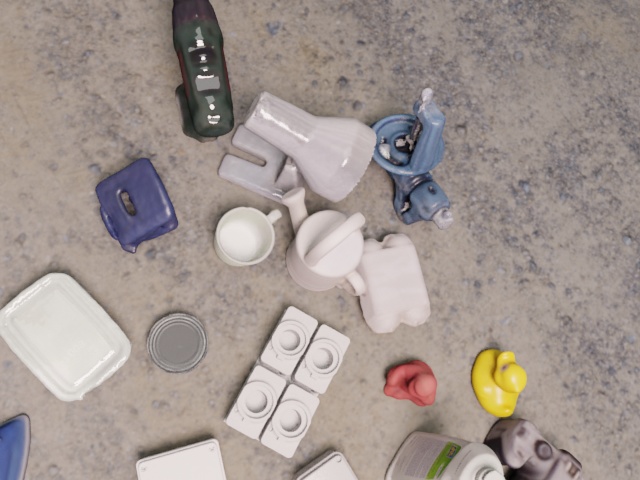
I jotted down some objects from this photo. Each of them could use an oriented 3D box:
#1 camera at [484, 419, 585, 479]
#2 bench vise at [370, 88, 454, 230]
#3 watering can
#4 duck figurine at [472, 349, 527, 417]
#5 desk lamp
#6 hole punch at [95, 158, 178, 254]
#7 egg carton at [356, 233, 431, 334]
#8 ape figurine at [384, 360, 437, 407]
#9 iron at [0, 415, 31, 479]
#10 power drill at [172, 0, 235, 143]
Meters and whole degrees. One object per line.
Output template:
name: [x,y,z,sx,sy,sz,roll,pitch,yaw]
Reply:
camera: [0.305,0.358,0.840,0.143,0.100,0.137,43,72,2]
bench vise: [0.163,-0.128,0.877,0.122,0.219,0.207,-42,86,-18]
watering can: [0.006,0.004,0.824,0.173,0.194,0.101,31,72,-2]
duck figurine: [0.284,0.219,0.881,0.077,0.086,0.104,1,75,-11]
desk lamp: [-0.039,-0.128,0.840,0.203,0.213,0.118,21,72,-5]
hole punch: [-0.269,-0.050,0.837,0.101,0.091,0.108,-26,82,-16]
egg carton: [0.108,0.067,0.894,0.107,0.069,0.150,-11,78,-14]
ape figurine: [0.144,0.214,0.850,0.076,0.092,0.078,-38,85,-18]
iron: [-0.444,0.330,0.676,0.118,0.141,0.258,28,72,-3]
power drill: [-0.177,-0.245,0.846,0.076,0.208,0.229,-12,78,-14]
